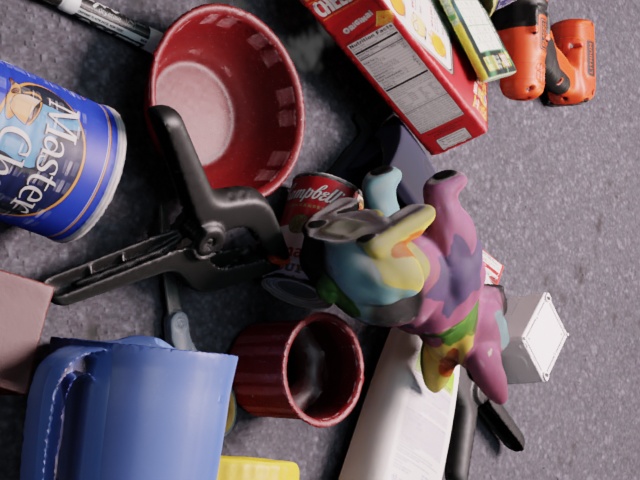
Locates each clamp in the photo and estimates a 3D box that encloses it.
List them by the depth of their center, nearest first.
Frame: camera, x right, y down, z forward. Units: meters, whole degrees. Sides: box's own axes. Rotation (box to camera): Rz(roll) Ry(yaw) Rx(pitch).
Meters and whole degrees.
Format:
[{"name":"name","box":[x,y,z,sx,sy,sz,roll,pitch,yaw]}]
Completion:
[{"name":"clamp","box":[-0.092,-0.015,0.806,0.209,0.036,0.165,8,119,-49]},{"name":"clamp","box":[0.150,0.164,1.084,0.120,0.039,0.171,-31,103,-47]}]

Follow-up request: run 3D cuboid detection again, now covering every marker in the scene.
[{"name":"marker","box":[-0.172,-0.174,0.820,0.120,0.020,0.020,20,72,-41]}]

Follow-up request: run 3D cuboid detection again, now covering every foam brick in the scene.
[{"name":"foam brick","box":[-0.224,0.062,0.724,0.052,0.051,0.078,25,69,-39]}]

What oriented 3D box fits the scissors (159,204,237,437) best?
[{"name":"scissors","box":[-0.102,0.078,0.865,0.096,0.016,0.202,15,75,-44]}]

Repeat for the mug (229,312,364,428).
[{"name":"mug","box":[-0.015,0.110,0.898,0.117,0.082,0.093,15,75,-42]}]

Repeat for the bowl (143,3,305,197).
[{"name":"bowl","box":[-0.088,-0.107,0.869,0.161,0.055,0.162,5,82,-44]}]

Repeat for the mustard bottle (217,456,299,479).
[{"name":"mustard bottle","box":[-0.067,0.270,0.848,0.096,0.058,0.191,14,76,-43]}]

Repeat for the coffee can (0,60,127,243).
[{"name":"coffee can","box":[-0.215,-0.067,0.709,0.140,0.103,0.103,23,70,-40]}]

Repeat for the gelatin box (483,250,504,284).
[{"name":"gelatin box","box":[0.132,0.036,1.024,0.073,0.030,0.089,37,42,-8]}]

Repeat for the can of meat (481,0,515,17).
[{"name":"can of meat","box":[0.183,-0.290,1.075,0.084,0.057,0.102,-27,78,-7]}]

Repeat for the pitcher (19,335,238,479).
[{"name":"pitcher","box":[-0.141,0.187,0.738,0.149,0.145,0.243,9,82,-19]}]

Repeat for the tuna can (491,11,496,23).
[{"name":"tuna can","box":[0.155,-0.242,1.134,0.085,0.034,0.086,6,82,-44]}]

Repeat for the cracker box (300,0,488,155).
[{"name":"cracker box","box":[0.076,-0.208,0.999,0.213,0.072,0.164,45,36,-31]}]

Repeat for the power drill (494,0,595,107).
[{"name":"power drill","box":[0.248,-0.232,1.178,0.187,0.057,0.184,10,81,-56]}]

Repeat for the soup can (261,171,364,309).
[{"name":"soup can","box":[-0.006,0.001,0.928,0.068,0.069,0.102,34,64,-37]}]

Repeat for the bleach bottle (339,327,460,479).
[{"name":"bleach bottle","box":[0.093,0.146,1.015,0.102,0.068,0.250,40,58,-35]}]
